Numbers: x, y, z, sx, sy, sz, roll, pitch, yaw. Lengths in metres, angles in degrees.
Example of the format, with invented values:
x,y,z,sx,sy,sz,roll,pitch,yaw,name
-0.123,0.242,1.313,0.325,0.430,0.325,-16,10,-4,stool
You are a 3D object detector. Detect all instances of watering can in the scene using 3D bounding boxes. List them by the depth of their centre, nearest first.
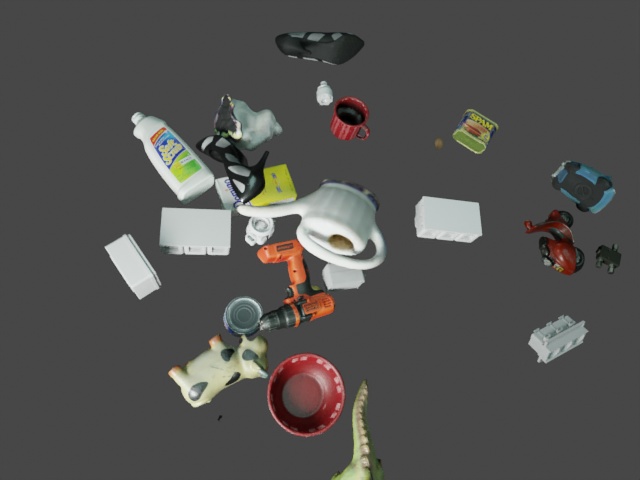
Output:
x,y,z,sx,sy,sz,roll,pitch,yaw,name
0.004,-0.060,1.190,0.347,0.101,0.230,25,48,-1,watering can

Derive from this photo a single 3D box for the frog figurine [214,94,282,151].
x,y,z,sx,sy,sz,roll,pitch,yaw,name
-0.181,-0.287,1.291,0.160,0.121,0.139,-5,54,-53,frog figurine

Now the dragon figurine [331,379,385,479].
x,y,z,sx,sy,sz,roll,pitch,yaw,name
0.081,0.458,0.938,0.122,0.238,0.417,6,68,-5,dragon figurine
